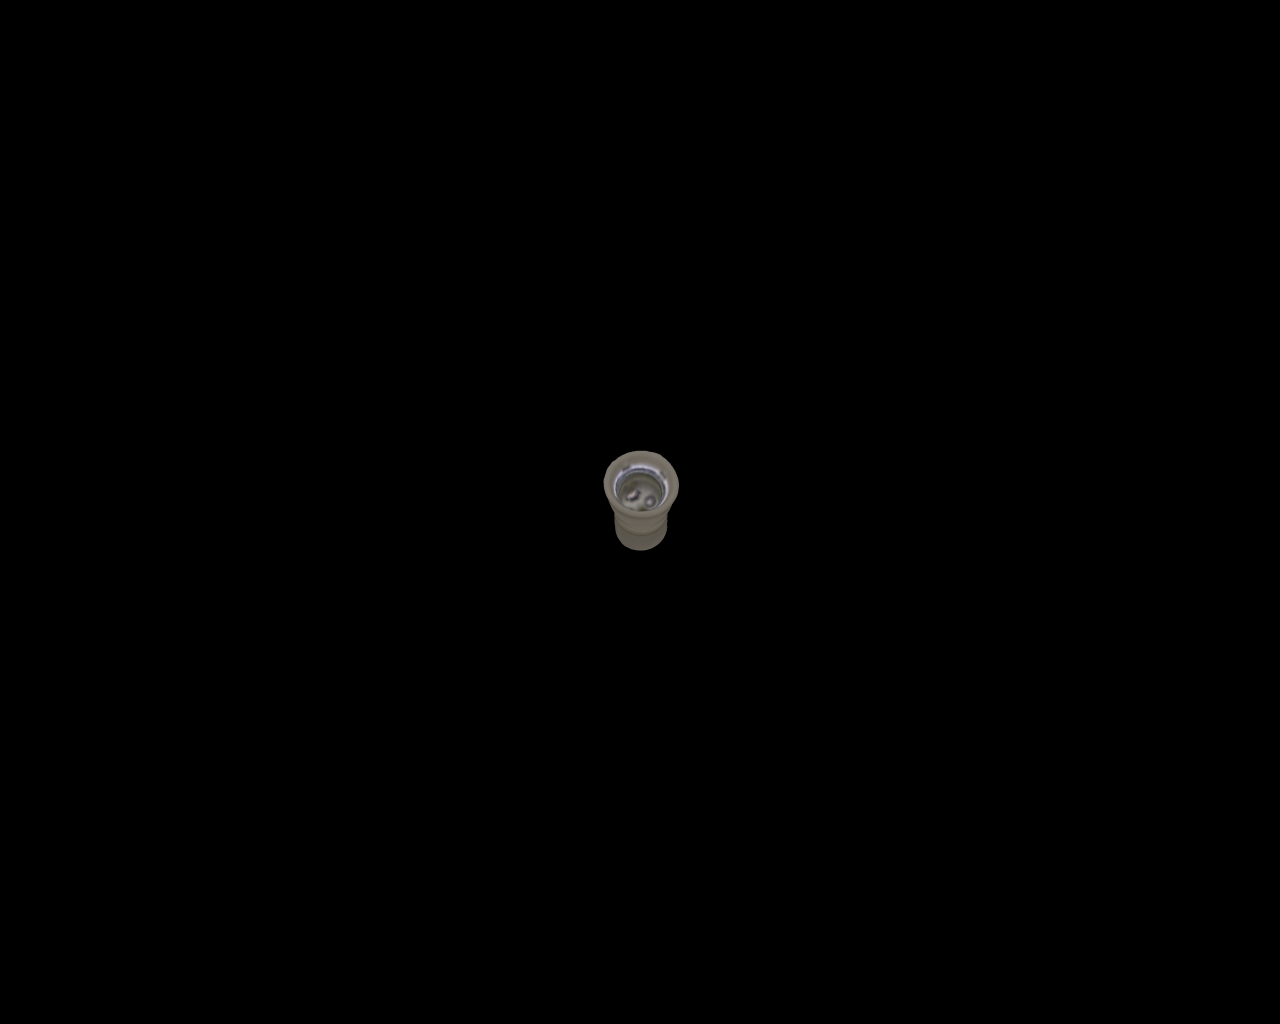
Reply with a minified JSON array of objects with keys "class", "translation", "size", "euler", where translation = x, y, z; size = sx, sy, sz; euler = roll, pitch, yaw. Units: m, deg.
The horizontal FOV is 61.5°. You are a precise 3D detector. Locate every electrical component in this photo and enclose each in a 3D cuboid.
[{"class":"electrical component","translation":[0.001,-0.003,0.650],"size":[0.044,0.044,0.065],"euler":[0,-28,0]}]
